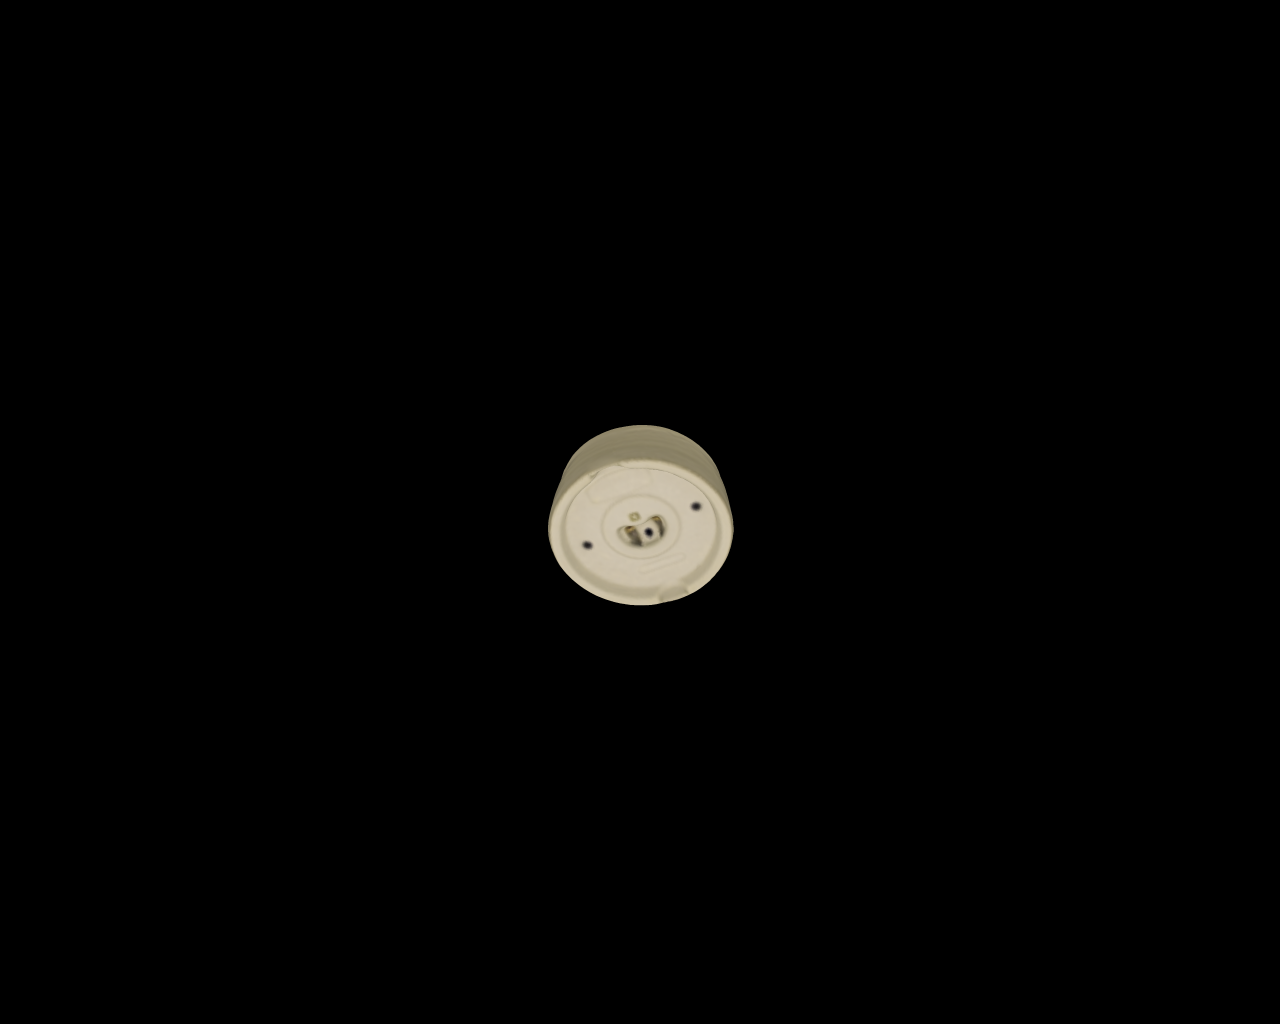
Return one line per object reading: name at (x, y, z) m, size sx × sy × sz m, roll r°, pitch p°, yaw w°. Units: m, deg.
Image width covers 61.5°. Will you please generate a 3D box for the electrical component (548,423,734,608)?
electrical component at (0.001, -0.003, 0.650) m, size 0.108 × 0.108 × 0.060 m, roll 0°, pitch 35°, yaw 0°
